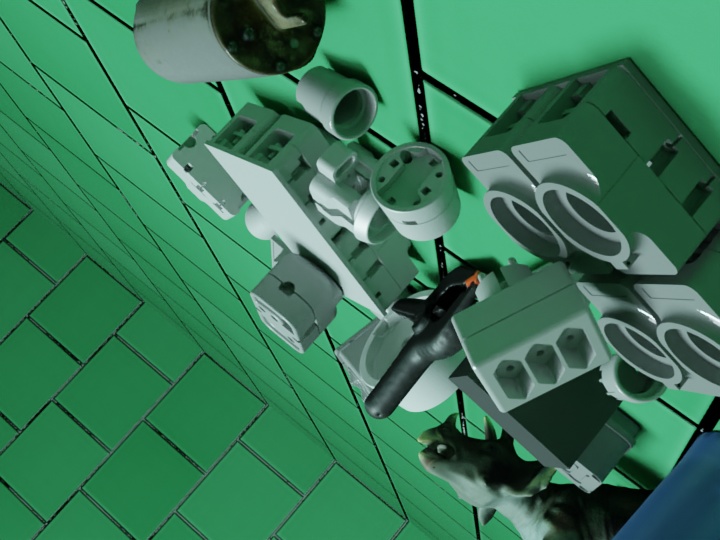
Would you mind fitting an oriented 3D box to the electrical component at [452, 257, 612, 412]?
[{"bbox_3d":[0.085,0.023,0.574,0.047,0.066,0.076,55,-170,-43],"label":"electrical component"}]

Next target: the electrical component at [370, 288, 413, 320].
[{"bbox_3d":[0.046,0.045,1.045,0.078,0.040,0.040,42,166,-2],"label":"electrical component"}]

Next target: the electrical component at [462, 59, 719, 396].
[{"bbox_3d":[0.147,-0.011,0.554,0.186,0.060,0.105,45,166,-15],"label":"electrical component"}]

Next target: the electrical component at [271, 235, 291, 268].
[{"bbox_3d":[-0.052,-0.002,1.121,0.079,0.063,0.121,40,166,7],"label":"electrical component"}]

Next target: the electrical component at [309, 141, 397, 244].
[{"bbox_3d":[0.003,-0.056,0.818,0.057,0.058,0.078,38,166,26],"label":"electrical component"}]

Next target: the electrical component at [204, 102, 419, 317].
[{"bbox_3d":[-0.035,-0.054,0.920,0.105,0.060,0.186,26,160,48],"label":"electrical component"}]

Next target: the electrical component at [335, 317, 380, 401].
[{"bbox_3d":[0.033,0.091,1.104,0.048,0.100,0.099,48,173,36],"label":"electrical component"}]

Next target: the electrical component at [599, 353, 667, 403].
[{"bbox_3d":[0.188,0.072,0.745,0.040,0.040,0.046,41,171,3],"label":"electrical component"}]

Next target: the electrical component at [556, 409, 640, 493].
[{"bbox_3d":[0.174,0.130,0.921,0.113,0.057,0.078,38,166,14],"label":"electrical component"}]

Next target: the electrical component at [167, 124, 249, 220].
[{"bbox_3d":[-0.151,-0.100,1.117,0.089,0.050,0.056,45,166,-10],"label":"electrical component"}]

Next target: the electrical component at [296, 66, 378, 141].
[{"bbox_3d":[-0.017,-0.115,0.730,0.046,0.040,0.040,38,167,42],"label":"electrical component"}]

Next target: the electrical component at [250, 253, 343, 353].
[{"bbox_3d":[-0.055,0.027,0.965,0.054,0.059,0.095,38,166,15],"label":"electrical component"}]

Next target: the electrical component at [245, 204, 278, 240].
[{"bbox_3d":[-0.089,-0.057,1.103,0.044,0.044,0.065,44,161,-10],"label":"electrical component"}]

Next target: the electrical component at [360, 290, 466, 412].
[{"bbox_3d":[0.059,0.079,0.983,0.060,0.108,0.108,42,168,-26],"label":"electrical component"}]

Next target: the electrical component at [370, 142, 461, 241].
[{"bbox_3d":[0.040,-0.052,0.737,0.055,0.055,0.047,34,168,30],"label":"electrical component"}]
